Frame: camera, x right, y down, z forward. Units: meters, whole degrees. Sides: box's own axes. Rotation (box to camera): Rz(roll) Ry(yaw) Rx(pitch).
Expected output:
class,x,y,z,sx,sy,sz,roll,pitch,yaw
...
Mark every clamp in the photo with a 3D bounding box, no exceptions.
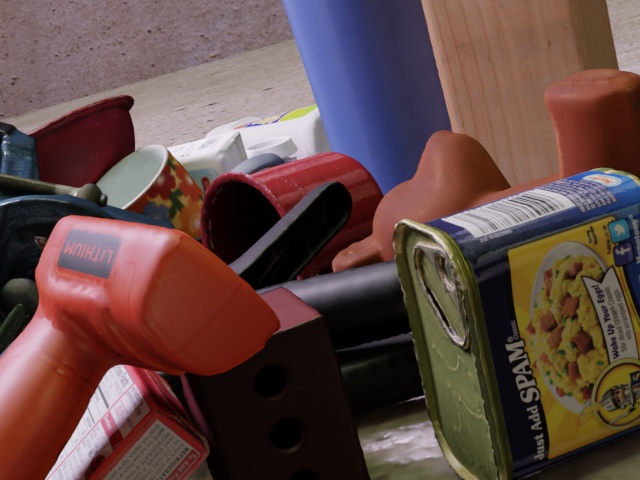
class,x,y,z,sx,sy,sz,roll,pitch,yaw
clamp,-0.021,0.060,0.510,0.210,0.036,0.164,-4,24,38
clamp,-0.032,0.035,0.477,0.171,0.039,0.120,-35,23,-13

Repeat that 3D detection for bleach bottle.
class,x,y,z,sx,sy,sz,roll,pitch,yaw
bleach bottle,-0.046,-0.092,1.041,0.102,0.068,0.251,-27,16,-36

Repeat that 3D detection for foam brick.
class,x,y,z,sx,sy,sz,roll,pitch,yaw
foam brick,-0.020,0.066,0.410,0.053,0.078,0.051,-21,18,-15

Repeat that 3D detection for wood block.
class,x,y,z,sx,sy,sz,roll,pitch,yaw
wood block,0.127,-0.111,0.648,0.090,0.206,0.090,-8,17,28

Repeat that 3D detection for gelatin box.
class,x,y,z,sx,sy,sz,roll,pitch,yaw
gelatin box,-0.086,0.092,0.404,0.089,0.030,0.073,-49,22,-6

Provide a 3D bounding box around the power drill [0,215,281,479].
class,x,y,z,sx,sy,sz,roll,pitch,yaw
power drill,-0.094,0.081,0.324,0.185,0.057,0.187,9,58,54

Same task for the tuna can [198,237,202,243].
class,x,y,z,sx,sy,sz,roll,pitch,yaw
tuna can,-0.057,0.013,0.721,0.086,0.034,0.086,-15,15,4

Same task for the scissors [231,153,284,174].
class,x,y,z,sx,sy,sz,roll,pitch,yaw
scissors,-0.096,-0.005,0.756,0.201,0.096,0.016,-22,55,-29

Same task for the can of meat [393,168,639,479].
class,x,y,z,sx,sy,sz,roll,pitch,yaw
can of meat,0.082,0.031,0.389,0.083,0.102,0.057,-17,15,-14

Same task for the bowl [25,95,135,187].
class,x,y,z,sx,sy,sz,roll,pitch,yaw
bowl,-0.191,-0.040,0.767,0.162,0.055,0.162,-30,3,1

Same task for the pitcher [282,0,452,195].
class,x,y,z,sx,sy,sz,roll,pitch,yaw
pitcher,0.049,-0.137,0.749,0.149,0.243,0.145,-26,18,-34

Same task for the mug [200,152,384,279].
class,x,y,z,sx,sy,sz,roll,pitch,yaw
mug,-0.004,0.001,0.633,0.081,0.093,0.117,-21,46,-38
